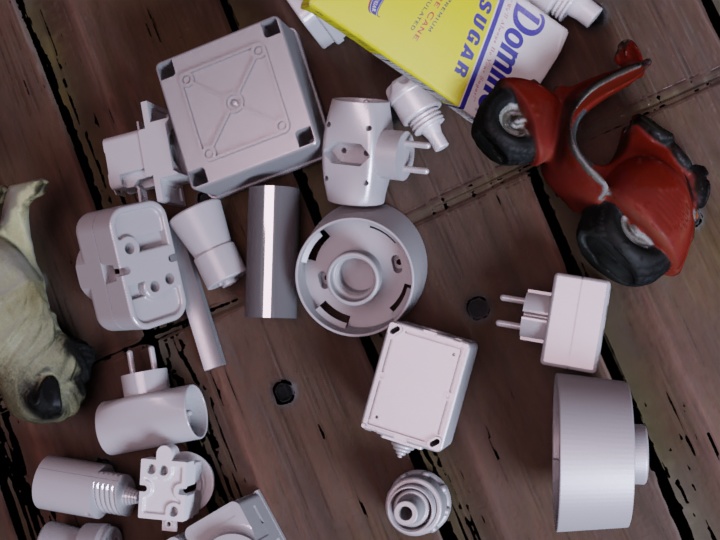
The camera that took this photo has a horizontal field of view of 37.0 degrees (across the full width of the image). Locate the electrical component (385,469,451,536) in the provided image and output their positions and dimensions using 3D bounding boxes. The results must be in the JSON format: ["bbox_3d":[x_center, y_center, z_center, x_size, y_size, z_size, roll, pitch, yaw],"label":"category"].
[{"bbox_3d":[0.039,0.172,0.783,0.048,0.062,0.048,-1,86,14],"label":"electrical component"}]

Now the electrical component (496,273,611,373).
[{"bbox_3d":[0.137,0.035,0.776,0.077,0.047,0.065,9,89,14],"label":"electrical component"}]

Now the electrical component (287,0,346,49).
[{"bbox_3d":[-0.040,-0.234,0.820,0.057,0.078,0.113,-35,79,6],"label":"electrical component"}]

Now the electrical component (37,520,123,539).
[{"bbox_3d":[-0.222,0.222,0.853,0.055,0.045,0.045,-1,86,13],"label":"electrical component"}]

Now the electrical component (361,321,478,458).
[{"bbox_3d":[0.044,0.090,0.788,0.062,0.061,0.096,16,91,13],"label":"electrical component"}]

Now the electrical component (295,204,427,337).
[{"bbox_3d":[0.000,0.000,0.815,0.099,0.064,0.099,2,100,10],"label":"electrical component"}]

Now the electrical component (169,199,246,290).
[{"bbox_3d":[-0.116,-0.018,0.844,0.044,0.044,0.065,-27,86,11],"label":"electrical component"}]

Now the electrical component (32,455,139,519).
[{"bbox_3d":[-0.213,0.174,0.854,0.081,0.043,0.043,6,88,13],"label":"electrical component"}]

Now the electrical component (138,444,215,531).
[{"bbox_3d":[-0.141,0.166,0.831,0.048,0.055,0.066,2,87,14],"label":"electrical component"}]

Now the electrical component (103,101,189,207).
[{"bbox_3d":[-0.169,-0.089,0.861,0.064,0.042,0.081,-12,83,14],"label":"electrical component"}]

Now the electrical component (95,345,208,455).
[{"bbox_3d":[-0.167,0.100,0.847,0.077,0.043,0.079,-12,84,13],"label":"electrical component"}]

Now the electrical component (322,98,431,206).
[{"bbox_3d":[0.015,-0.087,0.802,0.079,0.043,0.077,9,105,23],"label":"electrical component"}]

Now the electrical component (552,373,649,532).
[{"bbox_3d":[0.164,0.125,0.736,0.060,0.108,0.108,1,87,8],"label":"electrical component"}]

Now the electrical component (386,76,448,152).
[{"bbox_3d":[0.047,-0.118,0.814,0.035,0.035,0.061,-31,83,10],"label":"electrical component"}]

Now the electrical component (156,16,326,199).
[{"bbox_3d":[-0.089,-0.124,0.836,0.109,0.056,0.108,-19,82,12],"label":"electrical component"}]

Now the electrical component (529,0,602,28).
[{"bbox_3d":[0.149,-0.203,0.790,0.062,0.048,0.048,40,96,6],"label":"electrical component"}]

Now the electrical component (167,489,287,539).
[{"bbox_3d":[-0.084,0.276,0.808,0.105,0.060,0.186,-32,80,10],"label":"electrical component"}]

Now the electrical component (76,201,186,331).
[{"bbox_3d":[-0.182,-0.002,0.840,0.059,0.054,0.095,-5,100,43],"label":"electrical component"}]
